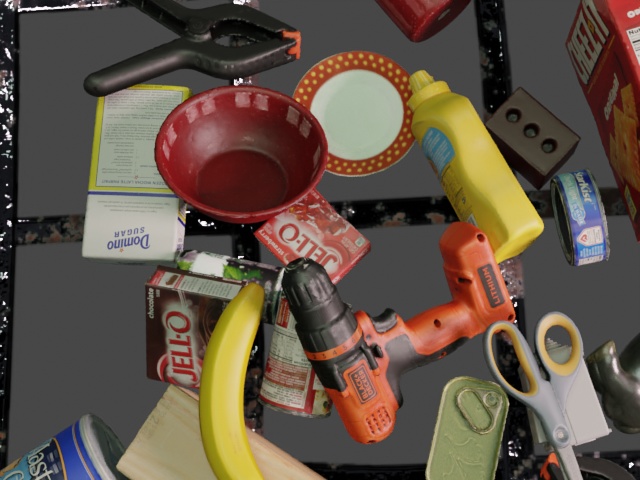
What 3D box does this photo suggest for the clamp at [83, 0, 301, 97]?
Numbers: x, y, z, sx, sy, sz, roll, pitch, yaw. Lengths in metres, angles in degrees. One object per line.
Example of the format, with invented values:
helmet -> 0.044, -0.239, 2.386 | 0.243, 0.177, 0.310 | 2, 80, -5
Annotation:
clamp -> -0.126, -0.192, 1.053 | 0.210, 0.036, 0.164 | 9, 54, 4

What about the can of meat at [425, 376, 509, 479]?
can of meat -> 0.128, 0.175, 0.935 | 0.057, 0.084, 0.102 | 11, 79, 9

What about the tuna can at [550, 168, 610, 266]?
tuna can -> 0.235, -0.020, 0.966 | 0.034, 0.086, 0.086 | -12, 76, 5

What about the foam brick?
foam brick -> 0.197, -0.095, 1.005 | 0.078, 0.051, 0.053 | 43, 85, 14

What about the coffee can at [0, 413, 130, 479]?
coffee can -> -0.240, 0.236, 0.955 | 0.140, 0.103, 0.103 | -32, 76, -1

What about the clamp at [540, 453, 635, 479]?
clamp -> 0.264, 0.245, 0.907 | 0.171, 0.039, 0.120 | 23, 38, 14

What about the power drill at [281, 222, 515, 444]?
power drill -> 0.069, 0.061, 0.928 | 0.187, 0.057, 0.184 | -31, 115, -16

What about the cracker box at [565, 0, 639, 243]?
cracker box -> 0.290, -0.121, 0.943 | 0.072, 0.164, 0.214 | -17, 76, 0

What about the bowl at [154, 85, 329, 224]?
bowl -> -0.074, -0.070, 1.006 | 0.162, 0.055, 0.162 | 2, 54, -2

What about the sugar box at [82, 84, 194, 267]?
sugar box -> -0.176, -0.063, 1.045 | 0.093, 0.048, 0.176 | 3, 81, 5

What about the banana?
banana -> -0.069, 0.136, 0.899 | 0.069, 0.037, 0.198 | -7, 77, -5

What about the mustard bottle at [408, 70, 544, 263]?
mustard bottle -> 0.133, -0.074, 0.984 | 0.058, 0.096, 0.192 | -25, 75, -9

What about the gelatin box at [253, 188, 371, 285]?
gelatin box -> -0.007, 0.001, 1.018 | 0.073, 0.030, 0.089 | -44, 76, -4

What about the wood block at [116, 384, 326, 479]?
wood block -> -0.063, 0.222, 0.944 | 0.206, 0.091, 0.090 | 32, 82, 12

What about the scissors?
scissors -> 0.211, 0.147, 0.900 | 0.096, 0.016, 0.202 | -32, 87, -17

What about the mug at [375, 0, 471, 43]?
mug -> 0.104, -0.251, 1.040 | 0.117, 0.093, 0.081 | -31, 79, -39

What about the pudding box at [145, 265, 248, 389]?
pudding box -> -0.112, 0.084, 0.977 | 0.090, 0.039, 0.113 | 9, 120, 8

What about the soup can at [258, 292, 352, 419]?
soup can -> -0.013, 0.102, 0.964 | 0.068, 0.068, 0.102 | 12, 94, 9
